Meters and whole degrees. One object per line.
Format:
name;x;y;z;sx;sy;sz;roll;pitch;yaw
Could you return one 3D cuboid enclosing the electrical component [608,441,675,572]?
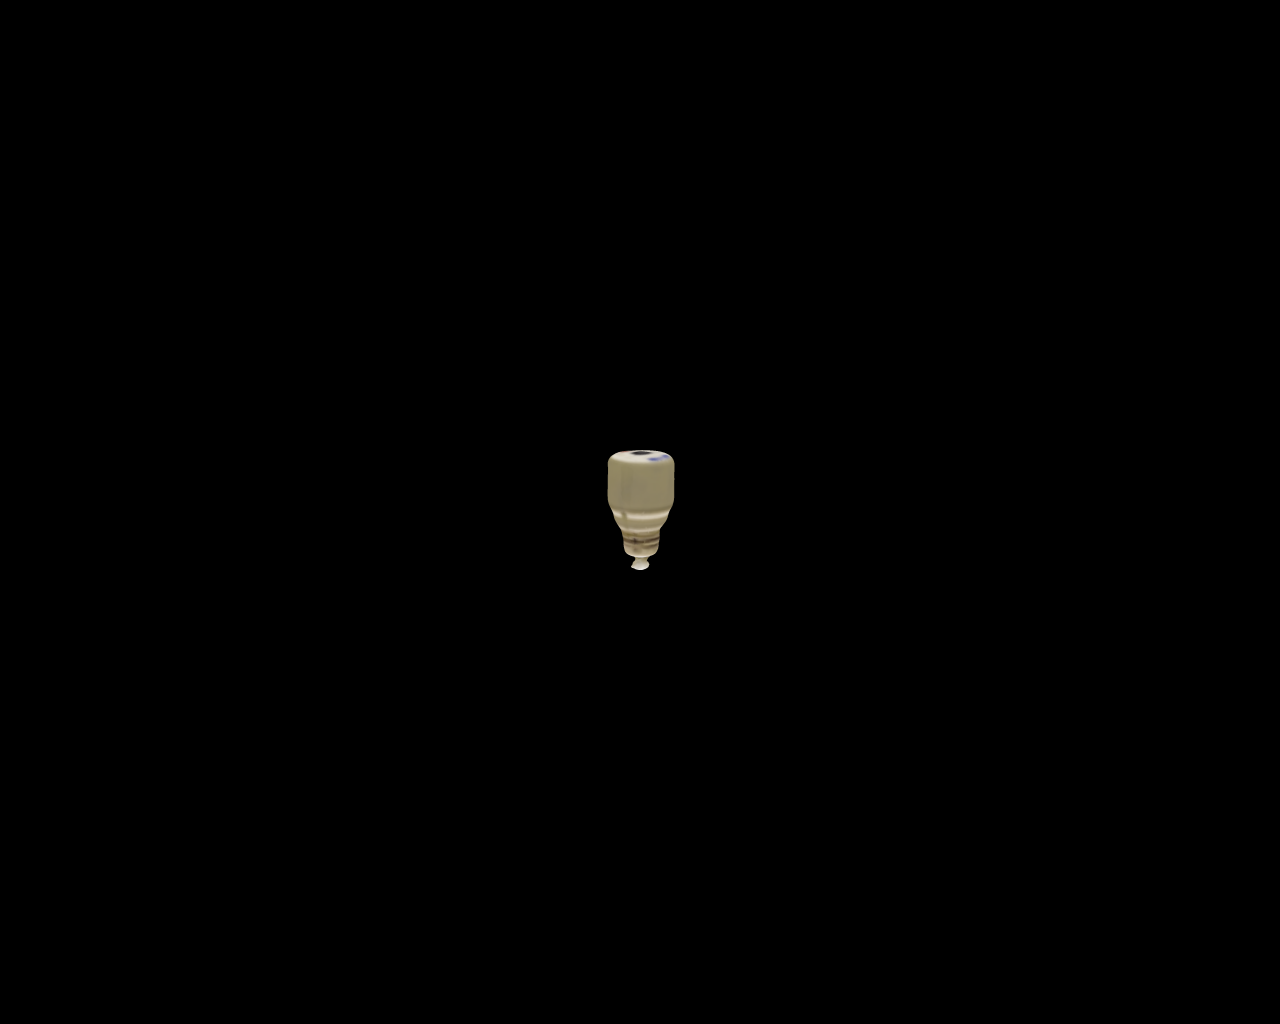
electrical component;0.001;-0.003;0.650;0.040;0.078;0.040;0;14;0
